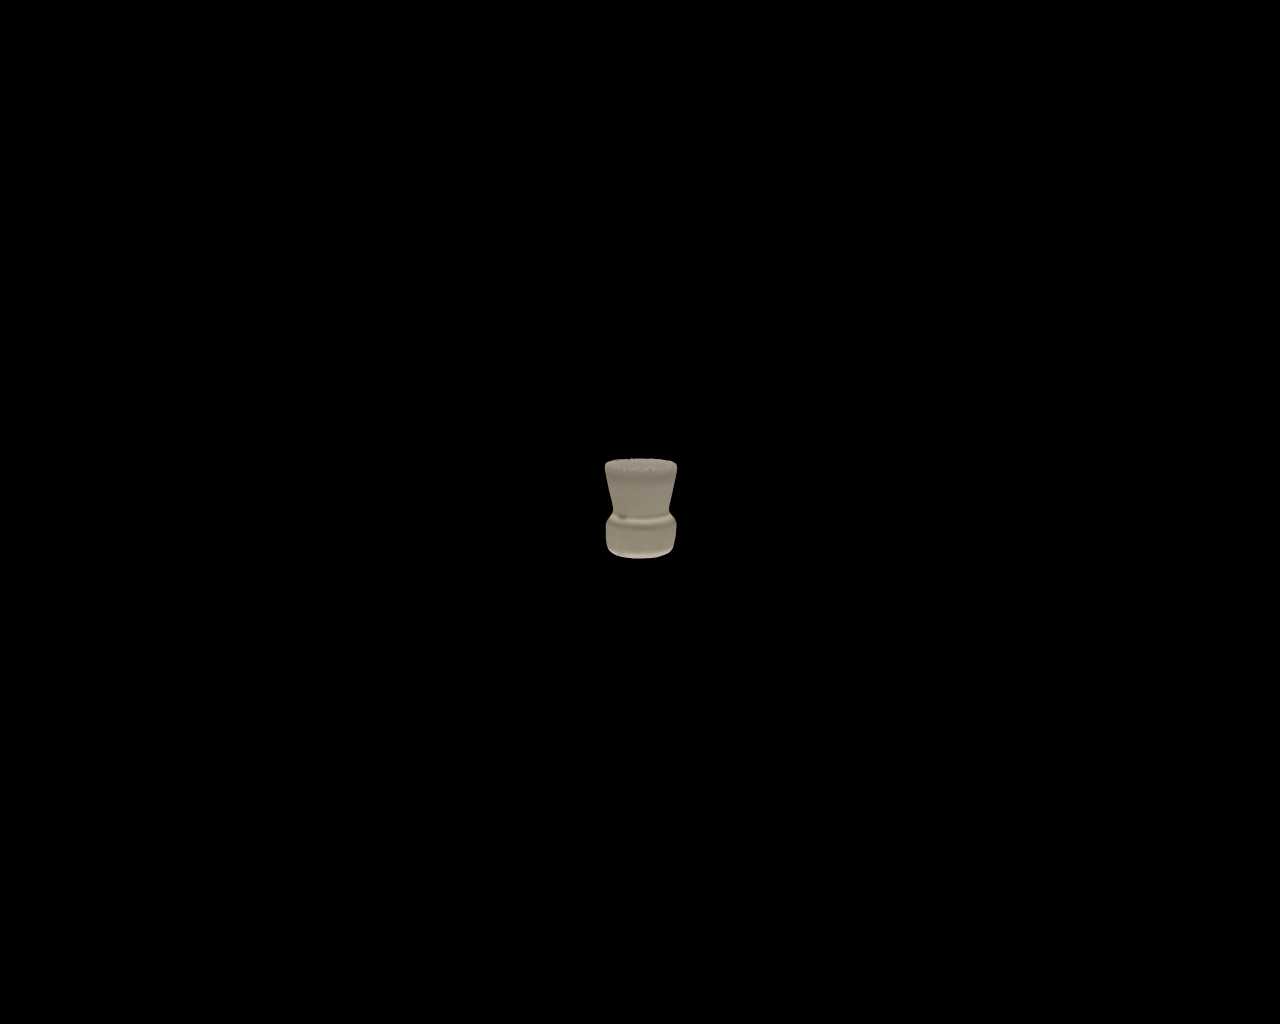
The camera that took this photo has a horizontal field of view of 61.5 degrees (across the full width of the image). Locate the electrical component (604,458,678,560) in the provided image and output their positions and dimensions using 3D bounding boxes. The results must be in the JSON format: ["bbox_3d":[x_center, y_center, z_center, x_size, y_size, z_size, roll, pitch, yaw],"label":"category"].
[{"bbox_3d":[0.001,-0.003,0.650,0.045,0.055,0.045,0,11,0],"label":"electrical component"}]
